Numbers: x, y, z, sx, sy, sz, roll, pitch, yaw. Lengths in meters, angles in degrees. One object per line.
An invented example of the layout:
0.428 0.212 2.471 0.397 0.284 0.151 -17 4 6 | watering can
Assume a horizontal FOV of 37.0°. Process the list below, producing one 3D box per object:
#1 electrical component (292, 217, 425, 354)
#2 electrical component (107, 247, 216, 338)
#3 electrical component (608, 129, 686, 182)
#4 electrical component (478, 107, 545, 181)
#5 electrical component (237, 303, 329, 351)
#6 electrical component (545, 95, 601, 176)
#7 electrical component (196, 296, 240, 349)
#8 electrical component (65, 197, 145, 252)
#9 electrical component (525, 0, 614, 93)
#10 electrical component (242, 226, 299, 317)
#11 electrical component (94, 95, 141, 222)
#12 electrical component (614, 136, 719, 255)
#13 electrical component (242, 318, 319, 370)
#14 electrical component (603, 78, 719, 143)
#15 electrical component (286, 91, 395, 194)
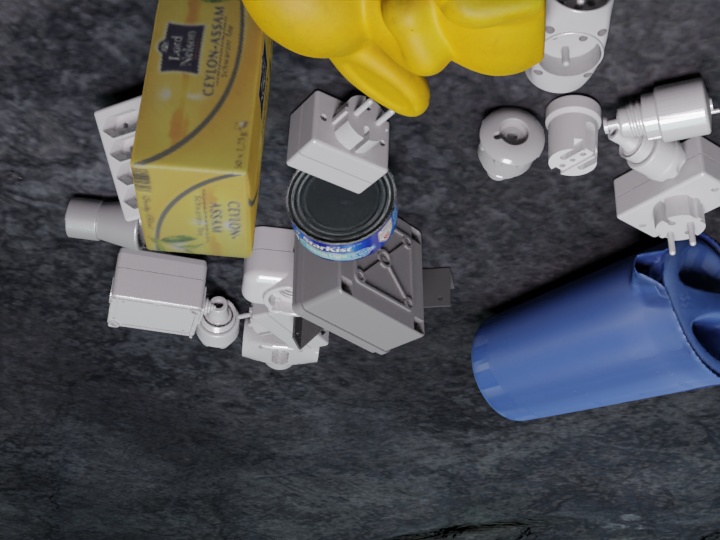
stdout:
0.000 0.000 0.898 0.056 0.108 0.109 -25 141 35 | electrical component
-0.180 0.019 0.992 0.096 0.061 0.061 9 150 -12 | electrical component
0.210 -0.090 0.798 0.061 0.035 0.035 22 146 -26 | electrical component
0.108 -0.088 0.800 0.048 0.048 0.062 4 158 -3 | electrical component
-0.082 0.042 1.042 0.076 0.047 0.083 -13 147 25 | electrical component
0.154 -0.096 0.776 0.040 0.046 0.040 5 152 3 | electrical component
-0.140 0.048 1.059 0.043 0.043 0.062 5 150 -6 | electrical component
-0.215 -0.041 0.909 0.065 0.044 0.044 7 151 1 | electrical component
0.114 -0.153 0.681 0.079 0.044 0.077 3 151 0 | electrical component
-0.056 0.003 0.957 0.095 0.059 0.053 6 151 -7 | electrical component
-0.146 -0.086 0.800 0.047 0.083 0.076 -13 -174 25 | electrical component
0.245 -0.048 0.828 0.047 0.075 0.083 22 145 -31 | electrical component
-0.082 0.078 1.109 0.077 0.043 0.079 5 150 -5 | electrical component
0.211 -0.109 0.757 0.078 0.040 0.040 -10 149 20 | electrical component
-0.005 -0.101 0.779 0.066 0.047 0.077 20 147 -28 | electrical component
